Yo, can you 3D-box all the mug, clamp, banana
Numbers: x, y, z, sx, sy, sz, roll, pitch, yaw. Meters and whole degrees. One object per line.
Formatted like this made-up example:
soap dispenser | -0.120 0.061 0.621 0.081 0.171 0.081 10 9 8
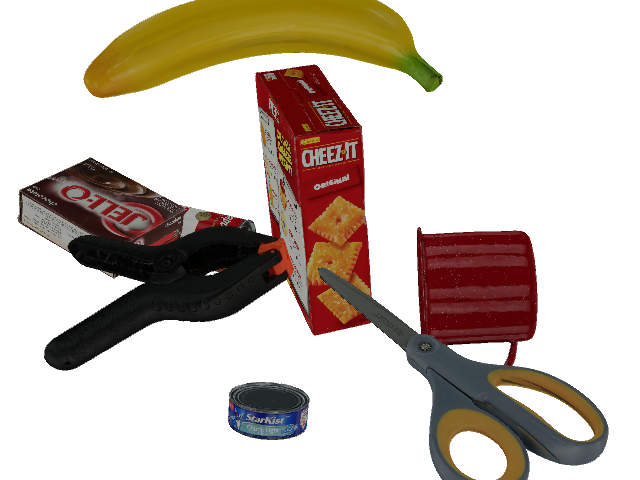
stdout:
mug | 0.114 0.046 0.782 0.081 0.117 0.093 -3 -15 4
clamp | -0.106 0.035 0.719 0.172 0.120 0.039 -7 -43 16
banana | -0.032 -0.112 0.595 0.197 0.069 0.037 -4 -44 -10

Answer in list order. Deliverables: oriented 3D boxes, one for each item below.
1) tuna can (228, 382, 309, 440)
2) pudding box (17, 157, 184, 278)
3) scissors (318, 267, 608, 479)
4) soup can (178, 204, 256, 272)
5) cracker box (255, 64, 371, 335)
tuna can | -0.055 0.181 1.134 0.086 0.034 0.086 4 12 -1
pudding box | -0.188 -0.021 0.916 0.114 0.039 0.089 26 33 21
scissors | 0.051 0.074 0.565 0.202 0.016 0.096 23 45 32
soup can | -0.135 -0.001 1.247 0.102 0.068 0.068 13 4 18
cracker box | -0.005 -0.042 1.040 0.072 0.214 0.164 -11 32 -12
